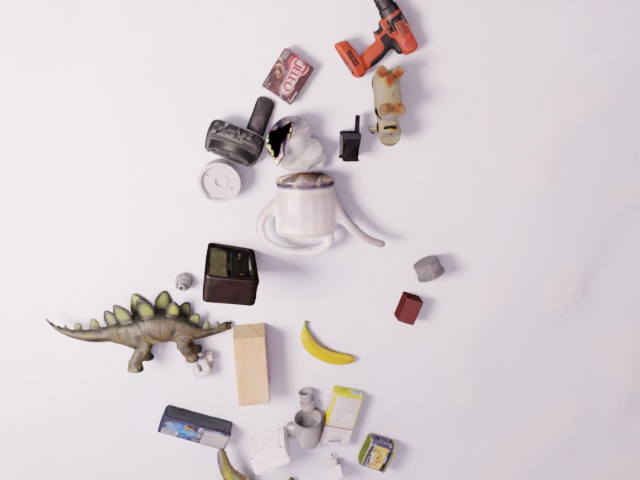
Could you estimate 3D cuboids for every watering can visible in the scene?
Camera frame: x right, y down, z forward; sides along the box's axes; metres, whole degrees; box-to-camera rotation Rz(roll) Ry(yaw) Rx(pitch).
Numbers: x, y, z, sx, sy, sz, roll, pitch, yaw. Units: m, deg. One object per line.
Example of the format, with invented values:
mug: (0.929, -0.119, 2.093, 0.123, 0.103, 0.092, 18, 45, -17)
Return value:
watering can: (0.004, -0.069, 1.366, 0.348, 0.105, 0.222, -1, 103, -6)

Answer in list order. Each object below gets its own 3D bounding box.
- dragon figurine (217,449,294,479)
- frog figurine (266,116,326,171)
dragon figurine: (-0.187, 0.783, 1.568, 0.244, 0.123, 0.405, -8, 109, -26)
frog figurine: (-0.055, -0.245, 1.334, 0.159, 0.123, 0.137, 5, 98, -46)
